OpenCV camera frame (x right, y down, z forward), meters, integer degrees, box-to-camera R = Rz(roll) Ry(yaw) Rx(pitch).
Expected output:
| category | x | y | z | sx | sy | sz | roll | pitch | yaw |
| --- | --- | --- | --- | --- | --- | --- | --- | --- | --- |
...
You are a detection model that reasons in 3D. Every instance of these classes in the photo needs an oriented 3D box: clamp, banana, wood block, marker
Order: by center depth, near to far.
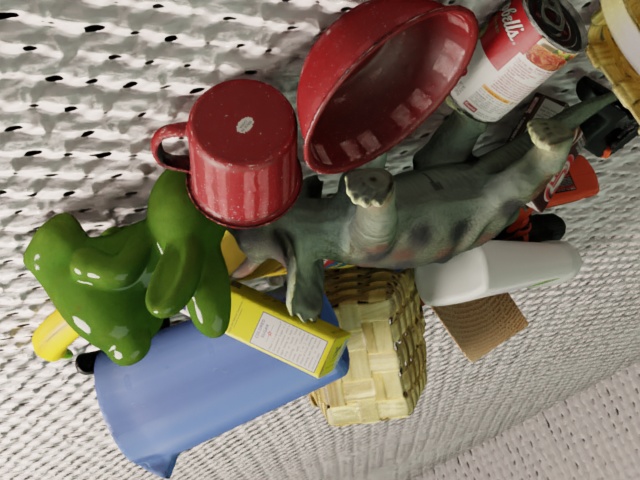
| category | x | y | z | sx | sy | sz | roll | pitch | yaw |
| --- | --- | --- | --- | --- | --- | --- | --- | --- | --- |
| banana | -0.241 | 0.078 | 1.076 | 0.198 | 0.037 | 0.069 | -38 | 172 | 40 |
| clamp | 0.327 | -0.142 | 1.099 | 0.164 | 0.036 | 0.210 | -21 | 162 | -2 |
| clamp | -0.206 | 0.129 | 1.234 | 0.120 | 0.039 | 0.171 | -23 | 160 | 4 |
| marker | -0.046 | 0.064 | 1.265 | 0.020 | 0.020 | 0.121 | -21 | 160 | -3 |
| wood block | 0.206 | 0.096 | 1.415 | 0.090 | 0.091 | 0.206 | -35 | 176 | 2 |

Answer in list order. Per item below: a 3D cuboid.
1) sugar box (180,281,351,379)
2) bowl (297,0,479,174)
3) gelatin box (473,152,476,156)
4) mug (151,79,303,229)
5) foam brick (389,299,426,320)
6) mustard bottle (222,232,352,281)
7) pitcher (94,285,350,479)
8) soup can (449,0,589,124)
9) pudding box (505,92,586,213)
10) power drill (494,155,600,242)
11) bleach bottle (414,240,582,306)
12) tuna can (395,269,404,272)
| category | x | y | z | sx | sy | sz | roll | pitch | yaw |
| --- | --- | --- | --- | --- | --- | --- | --- | --- | --- |
| sugar box | -0.063 | 0.069 | 0.983 | 0.048 | 0.176 | 0.093 | -64 | 170 | 2 |
| bowl | 0.038 | -0.123 | 0.781 | 0.162 | 0.055 | 0.162 | -35 | 160 | -15 |
| gelatin box | 0.149 | -0.054 | 1.060 | 0.030 | 0.089 | 0.073 | -24 | 162 | 14 |
| mug | -0.070 | -0.069 | 0.810 | 0.117 | 0.093 | 0.081 | 6 | 153 | 1 |
| foam brick | 0.109 | 0.064 | 1.378 | 0.051 | 0.053 | 0.078 | -1 | 151 | -45 |
| mustard bottle | -0.007 | 0.002 | 1.087 | 0.191 | 0.058 | 0.096 | -6 | 158 | -40 |
| pitcher | -0.102 | 0.122 | 1.094 | 0.243 | 0.145 | 0.149 | -23 | 120 | 8 |
| soup can | 0.154 | -0.148 | 0.856 | 0.068 | 0.068 | 0.102 | -4 | 154 | -41 |
| pudding box | 0.220 | -0.086 | 1.064 | 0.090 | 0.039 | 0.113 | -59 | 150 | -1 |
| power drill | 0.252 | -0.031 | 1.277 | 0.184 | 0.057 | 0.188 | -12 | 158 | -25 |
| bleach bottle | 0.224 | 0.032 | 1.246 | 0.103 | 0.068 | 0.250 | -15 | 171 | 41 |
| tuna can | 0.102 | -0.005 | 1.163 | 0.086 | 0.034 | 0.086 | -45 | -178 | 2 |
